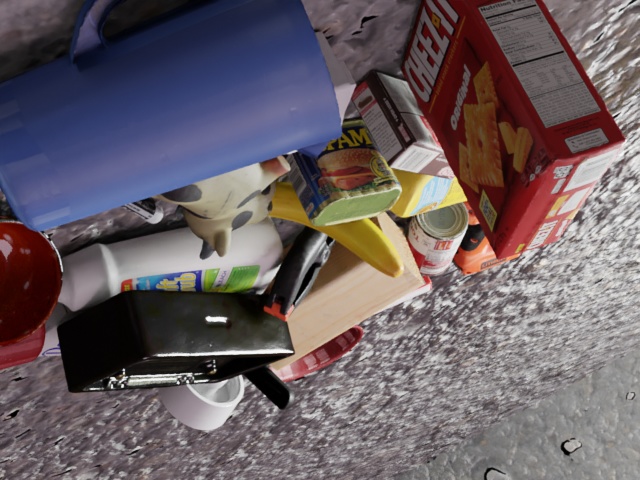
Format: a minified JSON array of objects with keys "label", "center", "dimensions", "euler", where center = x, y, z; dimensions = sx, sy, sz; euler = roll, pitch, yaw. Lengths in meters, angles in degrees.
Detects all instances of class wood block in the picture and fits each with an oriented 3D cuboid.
[{"label":"wood block","center":[0.003,0.051,1.240],"dimensions":[0.206,0.091,0.090],"euler":[-32,135,15]}]

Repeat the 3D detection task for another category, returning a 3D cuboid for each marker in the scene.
[{"label":"marker","center":[-0.177,-0.039,0.962],"dimensions":[0.020,0.020,0.121],"euler":[-30,158,10]}]

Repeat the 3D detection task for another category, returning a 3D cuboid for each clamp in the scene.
[{"label":"clamp","center":[-0.095,0.145,1.307],"dimensions":[0.036,0.164,0.210],"euler":[-63,176,7]},{"label":"clamp","center":[-0.007,0.001,1.124],"dimensions":[0.171,0.039,0.120],"euler":[-61,159,-26]}]

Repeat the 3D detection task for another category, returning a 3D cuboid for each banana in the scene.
[{"label":"banana","center":[-0.007,-0.018,1.064],"dimensions":[0.198,0.069,0.037],"euler":[16,157,-1]}]

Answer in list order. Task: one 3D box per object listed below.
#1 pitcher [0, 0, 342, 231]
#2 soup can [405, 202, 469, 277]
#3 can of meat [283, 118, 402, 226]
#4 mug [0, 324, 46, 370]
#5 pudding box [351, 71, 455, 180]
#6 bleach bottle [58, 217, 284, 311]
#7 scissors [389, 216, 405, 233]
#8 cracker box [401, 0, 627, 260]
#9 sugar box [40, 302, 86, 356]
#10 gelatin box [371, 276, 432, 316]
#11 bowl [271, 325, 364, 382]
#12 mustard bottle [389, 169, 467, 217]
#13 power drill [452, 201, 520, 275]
[{"label":"pitcher","center":[-0.117,-0.105,0.762],"dimensions":[0.242,0.149,0.145],"euler":[-21,173,-5]},{"label":"soup can","center":[0.142,-0.006,1.323],"dimensions":[0.068,0.068,0.102],"euler":[-20,157,-16]},{"label":"can of meat","center":[0.019,-0.065,1.035],"dimensions":[0.101,0.084,0.058],"euler":[-12,155,-32]},{"label":"mug","center":[-0.319,0.083,1.004],"dimensions":[0.081,0.093,0.117],"euler":[-11,-175,-44]},{"label":"pudding box","center":[0.088,-0.107,1.009],"dimensions":[0.039,0.090,0.113],"euler":[-40,154,27]},{"label":"bleach bottle","center":[-0.166,0.032,1.080],"dimensions":[0.250,0.068,0.103],"euler":[-10,153,-30]},{"label":"scissors","center":[0.040,0.041,1.340],"dimensions":[0.096,0.016,0.202],"euler":[-9,142,-50]},{"label":"cracker box","center":[0.149,-0.115,0.892],"dimensions":[0.072,0.214,0.164],"euler":[-18,156,-16]},{"label":"sugar box","center":[-0.231,0.086,1.148],"dimensions":[0.093,0.048,0.175],"euler":[-41,155,32]},{"label":"gelatin box","center":[0.089,0.047,1.377],"dimensions":[0.089,0.073,0.030],"euler":[-24,158,-6]},{"label":"bowl","center":[-0.023,0.139,1.484],"dimensions":[0.162,0.055,0.162],"euler":[-22,158,-10]},{"label":"mustard bottle","center":[0.126,-0.069,1.179],"dimensions":[0.191,0.058,0.096],"euler":[-17,155,-23]},{"label":"power drill","center":[0.249,-0.034,1.399],"dimensions":[0.184,0.057,0.188],"euler":[-16,153,-15]}]
